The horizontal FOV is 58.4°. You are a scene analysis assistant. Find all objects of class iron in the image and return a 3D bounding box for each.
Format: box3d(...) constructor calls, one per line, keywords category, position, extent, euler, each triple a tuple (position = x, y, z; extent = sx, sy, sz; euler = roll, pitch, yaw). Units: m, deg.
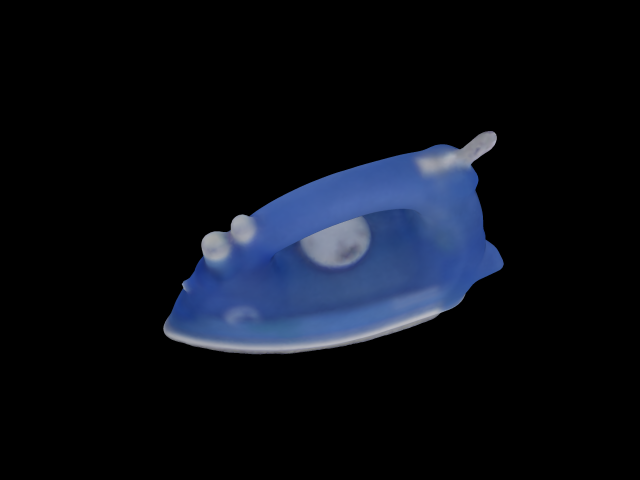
box3d(category="iron", position=(0.004, 0.001, 0.400), extent=(0.258, 0.141, 0.118), euler=(-18, 61, -10))
